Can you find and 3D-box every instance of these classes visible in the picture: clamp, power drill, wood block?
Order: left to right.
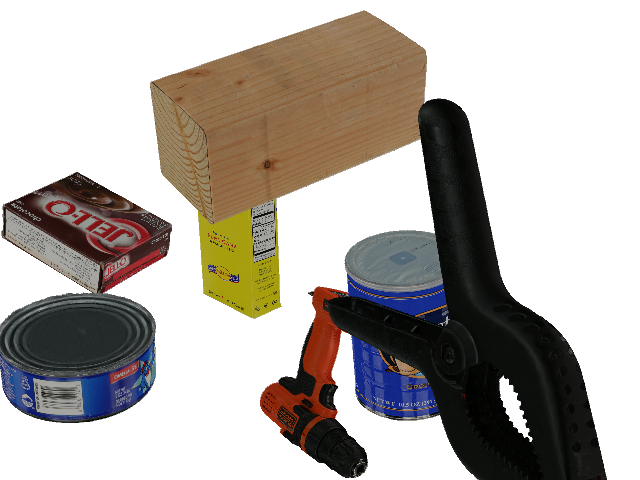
[{"bbox_3d":[-0.022,-0.104,0.869,0.205,0.091,0.090,-24,45,-25],"label":"wood block"},{"bbox_3d":[0.015,0.161,1.246,0.057,0.188,0.185,15,10,-43],"label":"power drill"},{"bbox_3d":[0.077,0.043,0.527,0.036,0.165,0.210,-8,44,-30],"label":"clamp"}]

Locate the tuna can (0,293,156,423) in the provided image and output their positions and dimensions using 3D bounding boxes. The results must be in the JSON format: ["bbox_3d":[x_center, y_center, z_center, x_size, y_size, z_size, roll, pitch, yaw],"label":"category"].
[{"bbox_3d":[-0.134,0.064,0.590,0.086,0.034,0.086,1,26,-1],"label":"tuna can"}]

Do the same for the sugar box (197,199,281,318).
[{"bbox_3d":[-0.088,-0.016,1.118,0.048,0.176,0.093,-23,29,-37],"label":"sugar box"}]

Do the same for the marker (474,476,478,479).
[{"bbox_3d":[0.108,0.116,0.730,0.020,0.020,0.121,0,32,2],"label":"marker"}]

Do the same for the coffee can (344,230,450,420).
[{"bbox_3d":[0.077,0.075,0.964,0.103,0.140,0.103,-4,27,2],"label":"coffee can"}]

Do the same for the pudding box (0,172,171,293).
[{"bbox_3d":[-0.197,-0.008,0.901,0.114,0.039,0.089,26,32,22],"label":"pudding box"}]
